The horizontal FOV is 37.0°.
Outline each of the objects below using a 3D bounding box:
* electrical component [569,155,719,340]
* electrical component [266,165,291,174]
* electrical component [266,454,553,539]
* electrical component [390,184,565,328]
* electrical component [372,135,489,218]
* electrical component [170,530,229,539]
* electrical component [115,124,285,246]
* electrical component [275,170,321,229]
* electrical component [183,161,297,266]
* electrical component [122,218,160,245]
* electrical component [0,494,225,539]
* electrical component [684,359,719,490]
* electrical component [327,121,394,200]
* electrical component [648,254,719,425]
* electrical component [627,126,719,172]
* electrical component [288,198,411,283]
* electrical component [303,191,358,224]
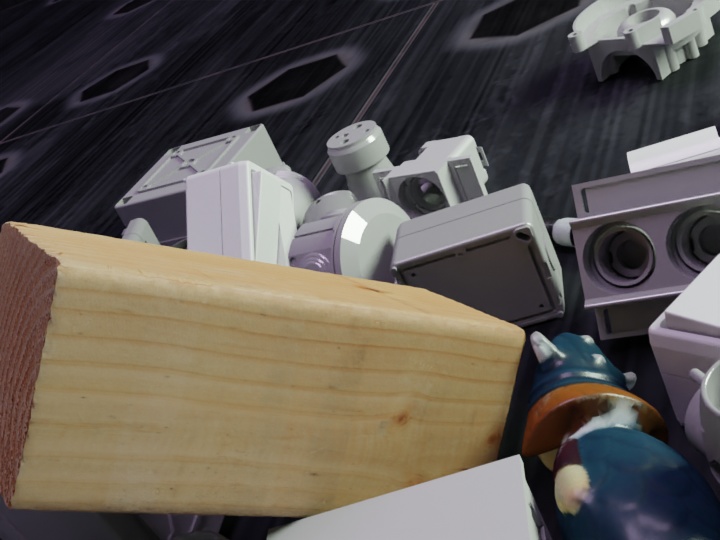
[{"bbox_3d":[0.172,-0.015,0.520,0.121,0.078,0.063,-11,0,29],"label":"electrical component"},{"bbox_3d":[-0.068,-0.070,0.887,0.035,0.035,0.061,-17,25,17],"label":"electrical component"},{"bbox_3d":[0.019,0.155,0.348,0.105,0.060,0.186,-19,26,13],"label":"electrical component"},{"bbox_3d":[0.061,-0.001,0.606,0.096,0.061,0.061,-17,27,17],"label":"electrical component"},{"bbox_3d":[0.055,-0.062,0.752,0.081,0.042,0.063,-4,31,37],"label":"electrical component"},{"bbox_3d":[-0.064,0.147,0.446,0.078,0.057,0.058,-15,27,22],"label":"electrical component"},{"bbox_3d":[-0.134,-0.068,0.918,0.109,0.056,0.108,-11,29,29],"label":"electrical component"},{"bbox_3d":[-0.056,-0.047,0.822,0.043,0.043,0.081,-15,28,22],"label":"electrical component"},{"bbox_3d":[-0.079,-0.032,0.742,0.061,0.062,0.096,-13,71,25],"label":"electrical component"},{"bbox_3d":[-0.152,0.021,0.726,0.050,0.089,0.055,-20,26,12],"label":"electrical component"},{"bbox_3d":[-0.118,0.099,0.519,0.056,0.108,0.108,-26,24,23],"label":"electrical component"},{"bbox_3d":[0.146,0.061,0.392,0.043,0.077,0.079,-29,26,-5],"label":"electrical component"},{"bbox_3d":[0.004,-0.079,0.814,0.045,0.055,0.045,-21,25,10],"label":"electrical component"},{"bbox_3d":[0.177,0.032,0.438,0.062,0.061,0.096,-40,29,-27],"label":"electrical component"},{"bbox_3d":[0.198,-0.058,0.611,0.081,0.043,0.043,-16,27,19],"label":"electrical component"},{"bbox_3d":[0.000,0.000,0.641,0.051,0.080,0.080,-11,29,40],"label":"electrical component"},{"bbox_3d":[-0.018,-0.029,0.753,0.043,0.043,0.081,-24,25,3],"label":"electrical component"}]
